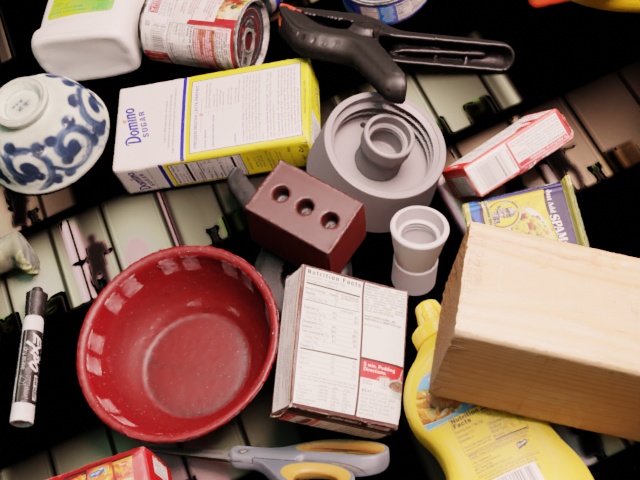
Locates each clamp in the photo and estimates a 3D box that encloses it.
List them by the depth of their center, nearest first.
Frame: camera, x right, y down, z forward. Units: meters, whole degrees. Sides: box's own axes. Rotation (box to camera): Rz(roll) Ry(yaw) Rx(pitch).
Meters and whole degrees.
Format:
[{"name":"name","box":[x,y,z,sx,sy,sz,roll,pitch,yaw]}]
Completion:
[{"name":"clamp","box":[-0.006,0.001,0.860,0.120,0.039,0.171,-16,61,5]},{"name":"clamp","box":[0.050,-0.167,0.917,0.164,0.036,0.210,-17,33,-39]}]

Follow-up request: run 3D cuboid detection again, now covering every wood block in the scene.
[{"name":"wood block","box":[0.185,0.068,0.703,0.206,0.091,0.090,13,55,1]}]

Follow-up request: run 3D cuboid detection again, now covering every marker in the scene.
[{"name":"marker","box":[-0.239,0.094,0.879,0.020,0.020,0.121,-7,60,10]}]

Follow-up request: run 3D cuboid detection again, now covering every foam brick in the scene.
[{"name":"foam brick","box":[-0.011,-0.013,0.816,0.078,0.051,0.053,28,65,16]}]

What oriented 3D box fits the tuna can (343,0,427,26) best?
[{"name":"tuna can","box":[0.059,-0.238,0.976,0.086,0.033,0.086,-6,61,11]}]

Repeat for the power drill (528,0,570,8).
[{"name":"power drill","box":[0.171,-0.269,0.914,0.184,0.057,0.188,-18,43,-8]}]

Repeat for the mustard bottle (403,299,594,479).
[{"name":"mustard bottle","box":[0.112,0.123,0.749,0.096,0.058,0.192,-23,59,-1]}]

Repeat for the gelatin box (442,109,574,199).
[{"name":"gelatin box","box":[0.146,-0.066,0.837,0.089,0.073,0.030,-33,95,-5]}]

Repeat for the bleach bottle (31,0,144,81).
[{"name":"bleach bottle","box":[-0.211,-0.276,1.051,0.103,0.068,0.251,-5,59,12]}]

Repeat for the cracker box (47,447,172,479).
[{"name":"cracker box","box":[-0.167,0.272,0.733,0.164,0.072,0.214,-20,60,4]}]

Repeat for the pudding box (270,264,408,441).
[{"name":"pudding box","box":[0.016,0.082,0.782,0.090,0.039,0.113,15,61,-18]}]

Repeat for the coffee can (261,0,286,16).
[{"name":"coffee can","box":[-0.028,-0.291,0.987,0.140,0.102,0.103,-42,60,-10]}]

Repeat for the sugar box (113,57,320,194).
[{"name":"sugar box","box":[-0.089,-0.099,0.932,0.176,0.048,0.093,-9,58,13]}]

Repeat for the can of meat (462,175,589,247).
[{"name":"can of meat","box":[0.158,0.010,0.801,0.084,0.057,0.102,-13,59,9]}]

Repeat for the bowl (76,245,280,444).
[{"name":"bowl","box":[-0.103,0.087,0.827,0.162,0.055,0.162,-6,61,11]}]

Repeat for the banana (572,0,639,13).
[{"name":"banana","box":[0.292,-0.221,0.908,0.198,0.037,0.069,-7,42,9]}]

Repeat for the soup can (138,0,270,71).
[{"name":"soup can","box":[-0.106,-0.190,0.972,0.102,0.068,0.068,11,65,20]}]

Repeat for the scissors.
[{"name":"scissors","box":[-0.052,0.164,0.763,0.202,0.096,0.016,-4,101,10]}]
